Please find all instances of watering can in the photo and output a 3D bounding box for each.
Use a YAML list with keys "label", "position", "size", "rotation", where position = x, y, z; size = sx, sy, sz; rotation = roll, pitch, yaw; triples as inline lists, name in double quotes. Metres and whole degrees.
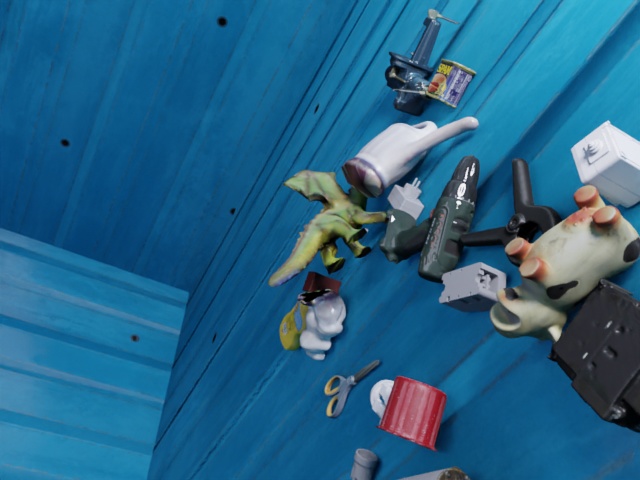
- label: "watering can"
  position: [0.173, -0.188, 1.113]
  size: [0.226, 0.103, 0.348]
  rotation: [-40, 15, -11]

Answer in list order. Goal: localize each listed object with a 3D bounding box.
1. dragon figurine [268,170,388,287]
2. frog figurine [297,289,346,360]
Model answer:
- label: "dragon figurine"
  position: [0.004, -0.060, 1.187]
  size: [0.246, 0.414, 0.119]
  rotation: [51, 144, 25]
- label: "frog figurine"
  position: [0.007, 0.201, 1.207]
  size: [0.137, 0.123, 0.159]
  rotation: [-2, 102, 61]
